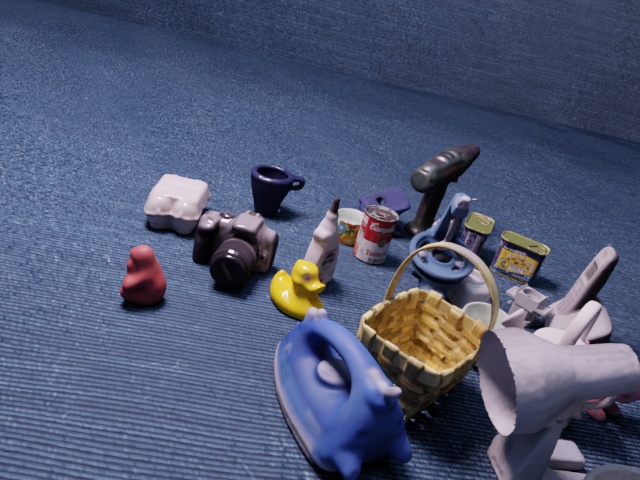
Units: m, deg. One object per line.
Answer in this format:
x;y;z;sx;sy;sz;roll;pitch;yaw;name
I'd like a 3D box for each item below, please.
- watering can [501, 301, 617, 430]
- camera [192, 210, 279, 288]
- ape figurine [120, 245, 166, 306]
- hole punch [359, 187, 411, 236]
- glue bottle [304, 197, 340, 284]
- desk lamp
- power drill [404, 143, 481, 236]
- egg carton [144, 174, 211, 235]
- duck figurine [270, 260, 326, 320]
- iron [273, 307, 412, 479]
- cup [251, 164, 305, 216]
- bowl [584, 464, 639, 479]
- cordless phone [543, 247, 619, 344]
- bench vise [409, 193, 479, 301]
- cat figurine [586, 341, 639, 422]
0.341;0.167;0.825;0.172;0.194;0.101;22;28;14;watering can
-0.152;0.010;0.976;0.143;0.101;0.137;16;27;3;camera
-0.266;0.048;0.858;0.076;0.092;0.078;22;28;15;ape figurine
0.139;-0.068;1.278;0.101;0.091;0.108;5;29;-18;hole punch
0.009;0.004;0.989;0.037;0.173;0.078;27;30;23;glue bottle
0.276;0.208;0.695;0.203;0.213;0.118;9;28;-11;desk lamp
0.271;-0.112;1.299;0.075;0.208;0.230;31;32;30;power drill
-0.273;-0.073;1.105;0.107;0.069;0.150;12;27;-5;egg carton
-0.032;0.072;0.936;0.104;0.086;0.078;33;33;32;duck figurine
0.016;0.165;0.724;0.119;0.141;0.257;-5;33;-33;iron
-0.095;-0.101;1.219;0.118;0.095;0.091;5;29;-18;cup
0.361;0.341;0.638;0.167;0.075;0.167;12;27;-6;bowl
0.474;0.109;1.009;0.094;0.185;0.147;16;27;2;cordless phone
0.219;-0.006;1.060;0.122;0.220;0.207;7;28;-14;bench vise
0.444;0.210;0.879;0.067;0.118;0.127;-3;32;-31;cat figurine
